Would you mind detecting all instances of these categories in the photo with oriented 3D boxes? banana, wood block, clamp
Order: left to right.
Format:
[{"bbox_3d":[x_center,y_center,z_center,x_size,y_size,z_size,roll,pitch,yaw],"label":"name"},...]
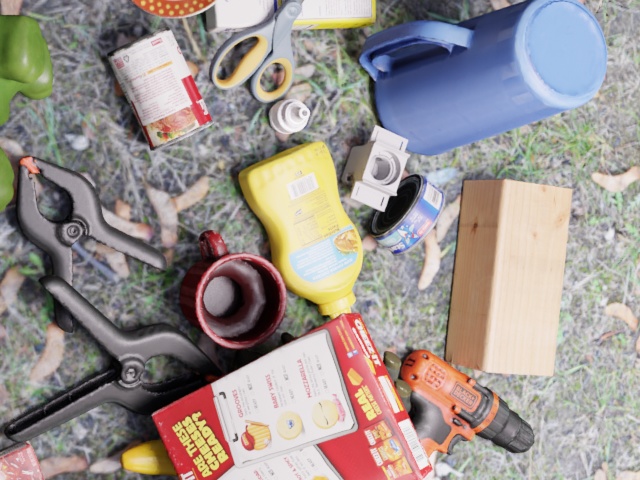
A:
[{"bbox_3d":[-0.225,-0.010,1.018,0.120,0.039,0.171,-27,106,-21],"label":"clamp"},{"bbox_3d":[-0.190,0.113,1.025,0.209,0.036,0.165,2,107,-28],"label":"clamp"},{"bbox_3d":[-0.106,0.243,1.070,0.197,0.037,0.069,36,47,-18],"label":"banana"},{"bbox_3d":[0.206,0.041,1.178,0.090,0.091,0.206,6,89,-23],"label":"wood block"}]

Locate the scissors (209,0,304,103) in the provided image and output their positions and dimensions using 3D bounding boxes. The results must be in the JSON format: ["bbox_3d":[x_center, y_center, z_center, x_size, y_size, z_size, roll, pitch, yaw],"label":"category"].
[{"bbox_3d":[-0.023,-0.213,1.064,0.202,0.016,0.096,-40,131,10],"label":"scissors"}]

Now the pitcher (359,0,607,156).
[{"bbox_3d":[0.159,-0.169,1.067,0.149,0.243,0.145,-23,97,-27],"label":"pitcher"}]

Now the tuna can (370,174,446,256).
[{"bbox_3d":[0.092,-0.028,1.129,0.033,0.086,0.086,37,78,-19],"label":"tuna can"}]

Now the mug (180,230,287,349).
[{"bbox_3d":[-0.094,0.046,1.053,0.093,0.082,0.117,-24,101,-21],"label":"mug"}]

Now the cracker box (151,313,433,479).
[{"bbox_3d":[-0.025,0.186,0.993,0.214,0.072,0.164,-29,78,14],"label":"cracker box"}]

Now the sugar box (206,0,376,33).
[{"bbox_3d":[-0.032,-0.262,1.091,0.176,0.048,0.093,-5,93,-19],"label":"sugar box"}]

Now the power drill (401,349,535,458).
[{"bbox_3d":[0.133,0.239,1.172,0.184,0.057,0.187,35,75,-17],"label":"power drill"}]

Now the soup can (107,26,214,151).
[{"bbox_3d":[-0.154,-0.145,1.029,0.068,0.069,0.102,-28,102,-20],"label":"soup can"}]

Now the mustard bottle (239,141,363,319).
[{"bbox_3d":[-0.007,0.001,1.101,0.096,0.058,0.191,-26,101,-25],"label":"mustard bottle"}]

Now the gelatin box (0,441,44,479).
[{"bbox_3d":[-0.291,0.245,1.002,0.073,0.030,0.089,-24,100,-21],"label":"gelatin box"}]
